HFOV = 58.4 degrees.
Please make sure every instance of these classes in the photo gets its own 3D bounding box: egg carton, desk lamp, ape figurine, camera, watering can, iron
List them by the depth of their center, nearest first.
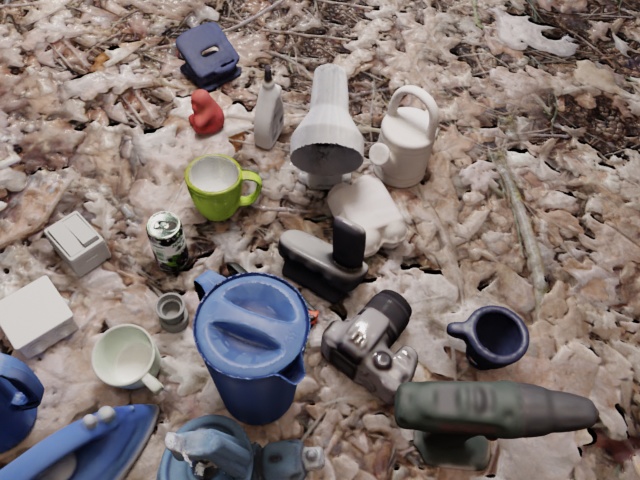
[{"bbox_3d":[-0.319,0.273,0.707,0.259,0.141,0.118,-38,67,-25],"label":"iron"},{"bbox_3d":[0.092,0.144,0.849,0.143,0.101,0.137,34,61,17],"label":"camera"},{"bbox_3d":[0.010,-0.177,0.983,0.118,0.213,0.203,3,57,-3],"label":"desk lamp"},{"bbox_3d":[0.079,-0.043,0.988,0.107,0.069,0.150,-19,61,-16],"label":"egg carton"},{"bbox_3d":[0.153,-0.183,1.011,0.101,0.194,0.173,18,57,7],"label":"watering can"},{"bbox_3d":[-0.221,-0.248,1.083,0.076,0.092,0.078,11,57,2],"label":"ape figurine"}]

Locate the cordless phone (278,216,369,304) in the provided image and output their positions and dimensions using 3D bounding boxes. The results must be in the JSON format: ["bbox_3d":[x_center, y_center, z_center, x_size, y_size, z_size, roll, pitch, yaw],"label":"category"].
[{"bbox_3d":[0.008,0.003,0.883,0.147,0.185,0.094,24,58,11],"label":"cordless phone"}]

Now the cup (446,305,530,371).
[{"bbox_3d":[0.240,0.155,0.858,0.117,0.095,0.091,8,57,1],"label":"cup"}]

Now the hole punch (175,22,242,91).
[{"bbox_3d":[-0.224,-0.375,1.165,0.109,0.091,0.101,-36,66,-24],"label":"hole punch"}]

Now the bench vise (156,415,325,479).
[{"bbox_3d":[-0.103,0.253,0.691,0.208,0.220,0.121,-18,60,-15],"label":"bench vise"}]

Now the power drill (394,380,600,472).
[{"bbox_3d":[0.203,0.235,0.735,0.229,0.208,0.075,5,57,-1],"label":"power drill"}]

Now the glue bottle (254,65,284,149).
[{"bbox_3d":[-0.093,-0.249,1.046,0.037,0.173,0.078,21,58,9],"label":"glue bottle"}]
